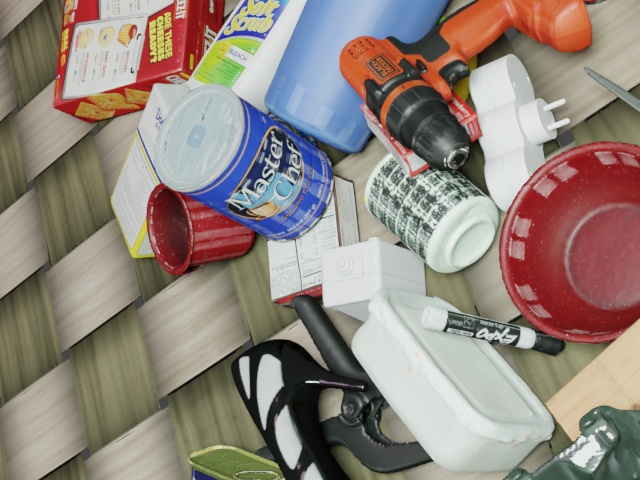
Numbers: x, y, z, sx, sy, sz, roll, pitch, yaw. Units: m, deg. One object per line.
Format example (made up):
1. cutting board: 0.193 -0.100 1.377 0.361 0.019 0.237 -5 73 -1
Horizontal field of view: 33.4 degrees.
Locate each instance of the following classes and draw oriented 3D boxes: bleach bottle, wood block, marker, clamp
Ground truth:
1. bleach bottle: -0.049 -0.239 1.131 0.103 0.068 0.251 32 93 41
2. wood block: 0.275 0.087 0.755 0.206 0.090 0.091 -46 54 17
3. marker: 0.140 0.074 0.857 0.020 0.121 0.020 -167 90 -77
4. clamp: 0.034 0.140 0.954 0.210 0.036 0.164 7 90 38

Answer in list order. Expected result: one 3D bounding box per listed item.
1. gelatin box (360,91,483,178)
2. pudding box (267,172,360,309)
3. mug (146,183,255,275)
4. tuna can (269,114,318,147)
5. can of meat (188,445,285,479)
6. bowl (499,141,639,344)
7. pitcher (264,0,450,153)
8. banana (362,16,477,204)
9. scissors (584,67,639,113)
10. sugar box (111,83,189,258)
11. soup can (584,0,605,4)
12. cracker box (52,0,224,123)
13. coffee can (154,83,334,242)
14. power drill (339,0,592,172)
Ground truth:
1. gelatin box: 0.086 -0.104 0.921 0.073 0.030 0.089 -30 45 -3
2. pudding box: -0.007 0.001 1.035 0.090 0.039 0.113 -19 67 32
3. mug: -0.123 -0.008 1.091 0.093 0.081 0.117 52 136 33
4. tuna can: -0.044 -0.084 1.094 0.086 0.033 0.086 -13 68 35
5. can of meat: -0.075 0.246 0.983 0.102 0.057 0.084 11 103 41
6. bowl: 0.225 0.007 0.841 0.162 0.055 0.162 -13 68 34
7. pitcher: 0.040 -0.214 1.018 0.145 0.149 0.243 29 98 6
8. banana: 0.100 -0.115 0.994 0.198 0.037 0.070 -65 22 -1
9. scissors: 0.268 -0.068 0.799 0.202 0.096 0.016 31 139 21
10. sugar box: -0.171 -0.072 1.139 0.176 0.048 0.093 -56 48 39
11. soup can: 0.215 -0.251 0.902 0.069 0.102 0.068 -13 68 35
12. cracker box: -0.212 -0.239 1.251 0.214 0.072 0.164 -8 72 35
13. coffee can: -0.068 -0.069 0.987 0.103 0.140 0.103 -17 61 33
14. power drill: 0.126 -0.147 0.881 0.187 0.057 0.185 -30 45 -6
